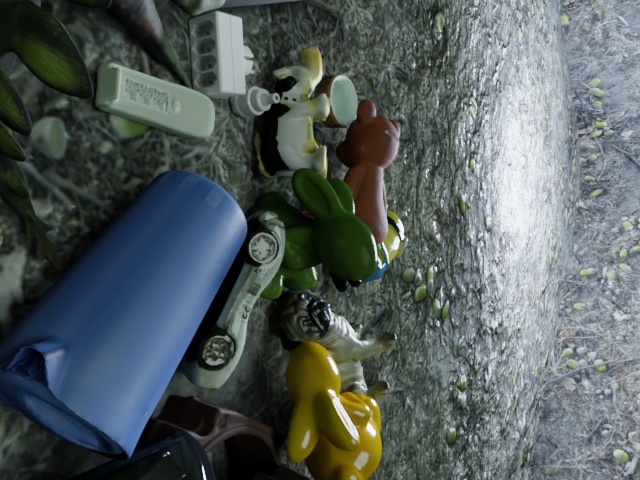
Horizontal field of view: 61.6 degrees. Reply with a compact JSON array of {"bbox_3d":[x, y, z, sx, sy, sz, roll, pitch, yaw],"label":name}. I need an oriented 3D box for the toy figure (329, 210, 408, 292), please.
[{"bbox_3d":[0.081,0.013,0.866,0.180,0.082,0.089,-33,120,-47],"label":"toy figure"}]

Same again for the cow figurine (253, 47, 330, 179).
[{"bbox_3d":[-0.036,-0.161,0.687,0.068,0.098,0.167,68,21,-85],"label":"cow figurine"}]

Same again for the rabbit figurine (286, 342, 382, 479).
[{"bbox_3d":[0.000,0.216,0.664,0.162,0.122,0.173,-54,128,-77],"label":"rabbit figurine"}]

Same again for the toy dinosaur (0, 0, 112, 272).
[{"bbox_3d":[-0.218,-0.174,0.315,0.105,0.199,0.470,-35,153,-37],"label":"toy dinosaur"}]

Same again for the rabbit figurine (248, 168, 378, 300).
[{"bbox_3d":[-0.001,-0.002,0.663,0.121,0.170,0.159,9,85,-56],"label":"rabbit figurine"}]

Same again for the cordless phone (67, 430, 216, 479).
[{"bbox_3d":[-0.141,0.269,0.438,0.147,0.088,0.184,-21,82,-11],"label":"cordless phone"}]

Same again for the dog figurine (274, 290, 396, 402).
[{"bbox_3d":[-0.003,0.170,0.755,0.190,0.121,0.172,23,69,-39],"label":"dog figurine"}]

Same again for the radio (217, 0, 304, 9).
[{"bbox_3d":[-0.069,-0.343,0.603,0.229,0.073,0.131,-38,103,-51],"label":"radio"}]

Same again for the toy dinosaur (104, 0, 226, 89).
[{"bbox_3d":[-0.166,-0.287,0.410,0.192,0.131,0.404,-25,135,-37],"label":"toy dinosaur"}]

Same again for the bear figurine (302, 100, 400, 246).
[{"bbox_3d":[0.045,-0.088,0.769,0.120,0.132,0.195,14,76,-56],"label":"bear figurine"}]

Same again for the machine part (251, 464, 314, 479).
[{"bbox_3d":[-0.047,0.338,0.569,0.179,0.056,0.179,-4,95,-54],"label":"machine part"}]

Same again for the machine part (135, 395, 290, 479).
[{"bbox_3d":[-0.127,0.283,0.572,0.201,0.087,0.201,47,54,-48],"label":"machine part"}]

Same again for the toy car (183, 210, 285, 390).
[{"bbox_3d":[-0.094,0.060,0.586,0.056,0.074,0.201,28,81,-29],"label":"toy car"}]
